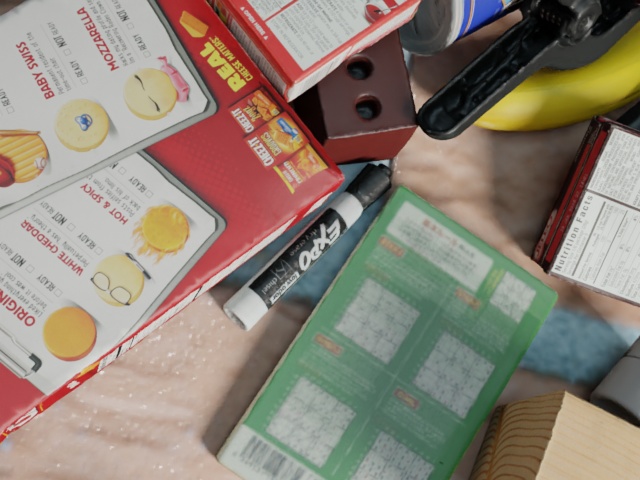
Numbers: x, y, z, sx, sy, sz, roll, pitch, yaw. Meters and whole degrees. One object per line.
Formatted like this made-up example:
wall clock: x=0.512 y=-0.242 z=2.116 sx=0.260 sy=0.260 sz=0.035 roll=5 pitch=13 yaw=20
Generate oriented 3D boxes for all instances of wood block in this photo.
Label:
wood block: x=0.180 y=0.165 z=0.539 sx=0.206 sy=0.090 sz=0.090 roll=26 pitch=72 yaw=-6

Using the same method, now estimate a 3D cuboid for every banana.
banana: x=0.161 y=-0.106 z=0.631 sx=0.197 sy=0.037 sz=0.070 roll=-33 pitch=68 yaw=-20

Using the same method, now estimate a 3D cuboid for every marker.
marker: x=-0.004 y=0.001 z=0.571 sx=0.020 sy=0.020 sz=0.121 roll=45 pitch=71 yaw=0

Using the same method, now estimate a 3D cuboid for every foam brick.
foam brick: x=0.015 y=-0.085 z=0.580 sx=0.053 sy=0.051 sz=0.078 roll=-9 pitch=79 yaw=-15

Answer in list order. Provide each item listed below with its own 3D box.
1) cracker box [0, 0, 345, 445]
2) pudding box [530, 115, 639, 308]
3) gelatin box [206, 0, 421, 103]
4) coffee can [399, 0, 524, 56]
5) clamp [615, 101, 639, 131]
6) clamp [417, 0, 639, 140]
cracker box: x=-0.122 y=-0.027 z=0.523 sx=0.213 sy=0.072 sz=0.164 roll=-37 pitch=86 yaw=-18
pudding box: x=0.187 y=-0.007 z=0.592 sx=0.113 sy=0.039 sz=0.090 roll=20 pitch=103 yaw=-7
gelatin box: x=-0.003 y=-0.125 z=0.542 sx=0.089 sy=0.030 sz=0.073 roll=-37 pitch=85 yaw=-16
coffee can: x=0.097 y=-0.178 z=0.596 sx=0.140 sy=0.103 sz=0.103 roll=-30 pitch=85 yaw=-19
clamp: x=0.261 y=-0.048 z=0.624 sx=0.210 sy=0.036 sz=0.164 roll=-13 pitch=100 yaw=-3
clamp: x=0.119 y=-0.112 z=0.563 sx=0.171 sy=0.120 sz=0.039 roll=-12 pitch=51 yaw=-41
